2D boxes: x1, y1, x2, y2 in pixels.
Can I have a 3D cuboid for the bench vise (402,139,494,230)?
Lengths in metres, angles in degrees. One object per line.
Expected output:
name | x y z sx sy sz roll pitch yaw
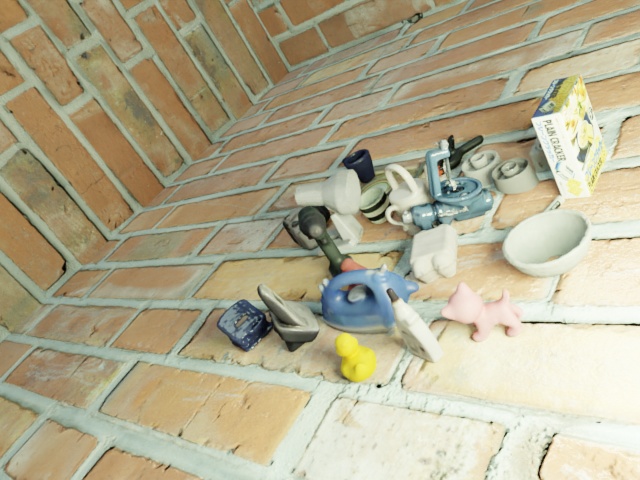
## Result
bench vise | 0.281 -0.111 1.336 0.207 0.220 0.121 -36 26 -6

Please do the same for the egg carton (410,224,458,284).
egg carton | 0.259 0.029 1.294 0.107 0.069 0.150 -20 29 26

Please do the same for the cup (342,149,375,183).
cup | 0.128 -0.233 1.864 0.117 0.095 0.092 3 44 51

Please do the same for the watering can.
watering can | 0.227 -0.117 1.438 0.100 0.194 0.173 -4 39 46

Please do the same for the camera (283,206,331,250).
camera | -0.033 -0.057 1.737 0.137 0.101 0.142 -39 27 -11

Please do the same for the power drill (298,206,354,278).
power drill | 0.013 0.005 1.455 0.075 0.209 0.229 -33 26 0

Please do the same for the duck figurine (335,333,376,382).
duck figurine | 0.063 0.229 1.155 0.077 0.086 0.104 -34 26 0

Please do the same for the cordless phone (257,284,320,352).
cordless phone | -0.088 0.155 1.341 0.094 0.185 0.147 -35 26 -3

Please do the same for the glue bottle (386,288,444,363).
glue bottle | 0.167 0.154 1.067 0.037 0.173 0.078 -42 27 -17

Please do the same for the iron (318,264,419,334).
iron | 0.078 0.121 1.260 0.257 0.142 0.119 -13 33 36

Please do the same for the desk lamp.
desk lamp | 0.038 -0.079 1.565 0.202 0.214 0.118 -17 31 30

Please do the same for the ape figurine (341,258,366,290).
ape figurine | 0.081 0.082 1.380 0.076 0.092 0.077 -30 26 7

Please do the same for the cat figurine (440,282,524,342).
cat figurine | 0.290 0.123 1.042 0.127 0.118 0.067 -19 30 28

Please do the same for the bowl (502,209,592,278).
bowl | 0.442 0.019 1.098 0.167 0.075 0.167 -26 27 15

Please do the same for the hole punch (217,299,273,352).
hole punch | -0.191 0.215 1.463 0.109 0.091 0.100 -45 28 -22
